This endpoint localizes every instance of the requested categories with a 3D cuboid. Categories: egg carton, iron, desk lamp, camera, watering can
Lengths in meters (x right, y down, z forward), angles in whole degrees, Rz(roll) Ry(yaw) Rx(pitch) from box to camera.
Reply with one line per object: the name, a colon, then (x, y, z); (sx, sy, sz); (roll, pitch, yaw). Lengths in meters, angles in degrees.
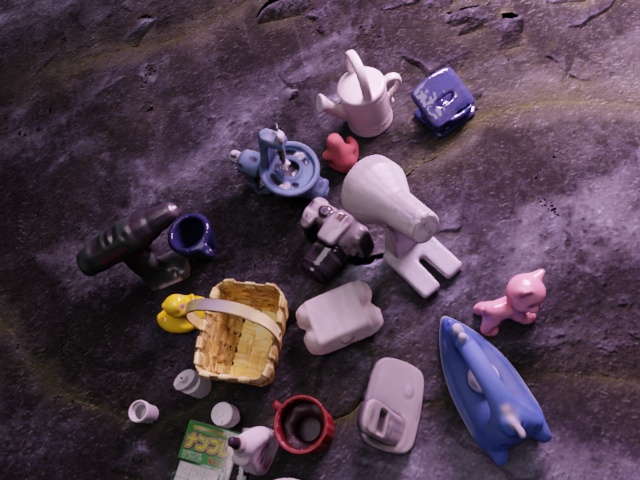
egg carton: (0.035, 0.143, 1.043); (0.150, 0.069, 0.107); (-25, 62, 3)
iron: (0.255, 0.213, 0.908); (0.118, 0.142, 0.258); (-29, 61, 1)
desk lamp: (0.147, -0.028, 1.010); (0.118, 0.214, 0.202); (-42, 62, -6)
camera: (0.010, 0.004, 1.097); (0.142, 0.101, 0.137); (33, 78, 26)
watering can: (0.079, -0.299, 1.166); (0.173, 0.194, 0.100); (-42, 62, -6)

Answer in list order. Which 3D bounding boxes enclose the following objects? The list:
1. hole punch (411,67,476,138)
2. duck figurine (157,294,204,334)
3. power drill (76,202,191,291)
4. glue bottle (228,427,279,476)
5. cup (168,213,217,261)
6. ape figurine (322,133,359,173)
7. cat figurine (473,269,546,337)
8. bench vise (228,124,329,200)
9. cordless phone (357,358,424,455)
hole punch: (0.253, -0.282, 1.169); (0.108, 0.091, 0.101); (-37, 62, -3)
duck figurine: (-0.278, 0.137, 1.123); (0.104, 0.086, 0.077); (-22, 62, 5)
power drill: (-0.342, 0.020, 1.126); (0.229, 0.209, 0.075); (-24, 61, 4)
glue bottle: (-0.114, 0.339, 0.933); (0.037, 0.173, 0.078); (12, 70, 21)
cup: (-0.240, 0.011, 1.166); (0.117, 0.095, 0.092); (38, 80, 27)
ape figurine: (0.040, -0.187, 1.183); (0.077, 0.092, 0.076); (-15, 62, 8)
cat figurine: (0.321, 0.101, 0.955); (0.127, 0.118, 0.067); (-22, 62, 5)
bench vise: (-0.100, -0.148, 1.131); (0.207, 0.220, 0.121); (-1, 65, 15)
cordless phone: (0.105, 0.254, 0.906); (0.094, 0.185, 0.147); (5, 67, 18)
